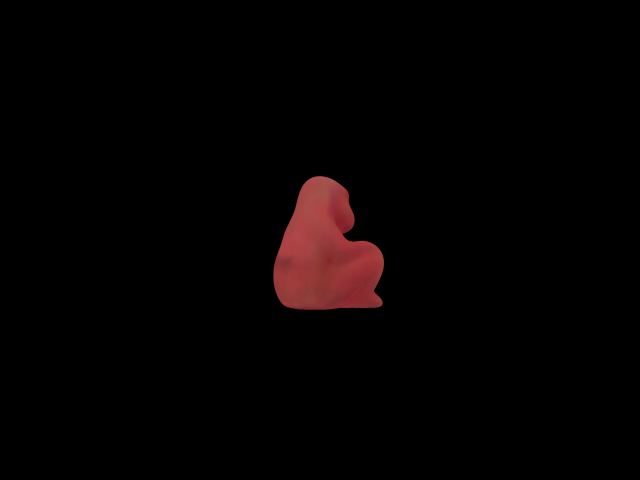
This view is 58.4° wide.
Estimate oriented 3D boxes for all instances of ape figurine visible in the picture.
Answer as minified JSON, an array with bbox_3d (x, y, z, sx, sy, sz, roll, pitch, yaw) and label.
[{"bbox_3d":[0.004,0.001,0.400,0.076,0.092,0.077,0,0,-25],"label":"ape figurine"}]
